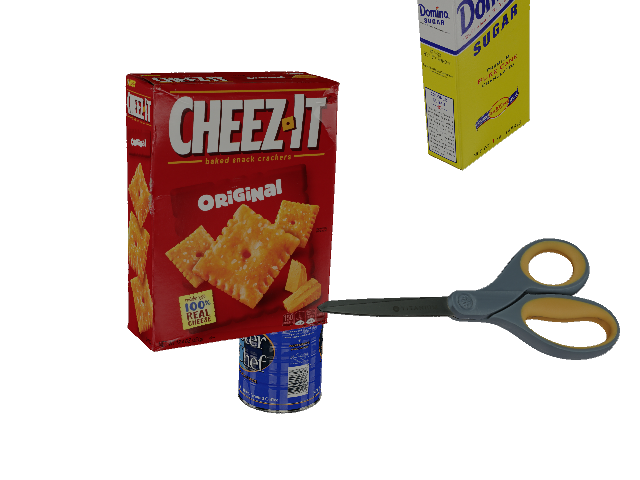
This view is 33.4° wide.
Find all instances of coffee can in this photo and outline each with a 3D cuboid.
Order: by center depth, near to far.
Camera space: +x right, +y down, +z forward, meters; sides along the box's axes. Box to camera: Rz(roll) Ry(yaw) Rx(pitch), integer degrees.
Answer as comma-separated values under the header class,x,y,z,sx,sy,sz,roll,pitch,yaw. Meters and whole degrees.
class,x,y,z,sx,sy,sz,roll,pitch,yaw
coffee can,-0.047,0.120,1.273,0.103,0.140,0.103,2,19,-1

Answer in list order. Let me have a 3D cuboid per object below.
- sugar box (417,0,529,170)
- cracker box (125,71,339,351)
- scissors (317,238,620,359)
class,x,y,z,sx,sy,sz,roll,pitch,yaw
sugar box,0.125,-0.153,0.854,0.093,0.176,0.048,-37,50,-27
cracker box,-0.072,-0.027,0.874,0.163,0.214,0.072,-6,18,-29
scissors,0.101,0.028,0.704,0.201,0.096,0.016,13,-34,-6
